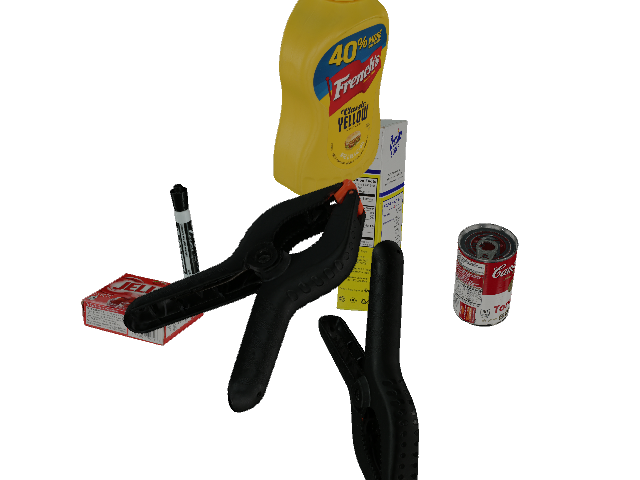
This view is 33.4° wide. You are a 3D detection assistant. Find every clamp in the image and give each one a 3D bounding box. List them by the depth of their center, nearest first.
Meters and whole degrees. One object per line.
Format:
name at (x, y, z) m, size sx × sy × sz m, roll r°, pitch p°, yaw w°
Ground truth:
clamp at (-0.029, 0.030, 0.666) m, size 0.120 × 0.171 × 0.039 m, roll 43°, pitch -16°, yaw 36°
clamp at (0.047, 0.115, 0.859) m, size 0.036 × 0.210 × 0.165 m, roll -1°, pitch -33°, yaw -19°

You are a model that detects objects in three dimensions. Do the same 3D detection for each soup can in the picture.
soup can at (0.189, 0.041, 1.232) m, size 0.068 × 0.102 × 0.068 m, roll -1°, pitch 38°, yaw 0°

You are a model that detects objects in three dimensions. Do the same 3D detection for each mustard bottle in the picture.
mustard bottle at (0.010, -0.132, 0.808) m, size 0.096 × 0.192 × 0.058 m, roll -29°, pitch 48°, yaw -35°

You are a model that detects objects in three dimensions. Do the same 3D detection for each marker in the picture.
marker at (-0.149, -0.006, 1.182) m, size 0.020 × 0.121 × 0.020 m, roll -5°, pitch 27°, yaw 2°

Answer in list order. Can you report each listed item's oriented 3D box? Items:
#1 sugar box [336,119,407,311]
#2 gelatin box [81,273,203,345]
sugar box at (0.050, -0.027, 1.025) m, size 0.048 × 0.176 × 0.093 m, roll 3°, pitch 10°, yaw 18°
gelatin box at (-0.164, 0.062, 0.988) m, size 0.089 × 0.030 × 0.073 m, roll 12°, pitch 23°, yaw 22°
